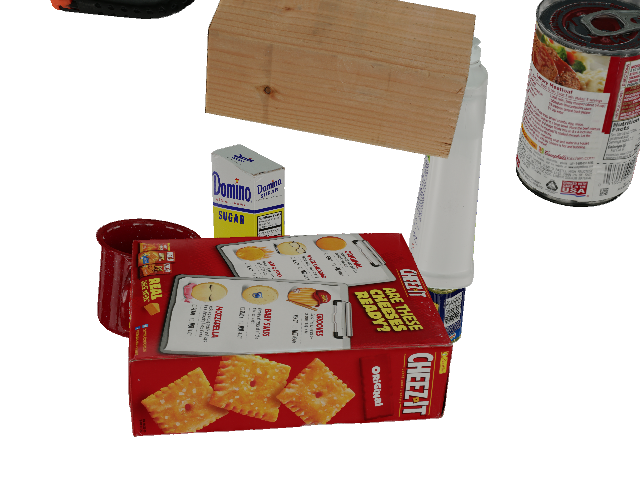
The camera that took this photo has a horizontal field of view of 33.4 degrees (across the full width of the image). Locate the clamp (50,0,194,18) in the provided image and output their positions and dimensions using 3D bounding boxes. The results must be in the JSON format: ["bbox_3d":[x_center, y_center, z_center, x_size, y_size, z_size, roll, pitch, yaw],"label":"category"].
[{"bbox_3d":[-0.078,-0.197,0.706,0.210,0.164,0.036,-32,-16,-9],"label":"clamp"}]

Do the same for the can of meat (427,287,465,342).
[{"bbox_3d":[0.123,0.068,1.259,0.057,0.084,0.102,-25,38,-38],"label":"can of meat"}]

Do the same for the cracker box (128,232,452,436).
[{"bbox_3d":[-0.030,0.063,0.772,0.213,0.072,0.164,-1,29,-8],"label":"cracker box"}]

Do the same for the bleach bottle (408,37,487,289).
[{"bbox_3d":[0.134,-0.081,1.084,0.068,0.251,0.102,3,31,-1],"label":"bleach bottle"}]

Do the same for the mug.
[{"bbox_3d":[-0.153,0.039,0.928,0.093,0.081,0.117,8,21,-1],"label":"mug"}]

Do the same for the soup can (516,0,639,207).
[{"bbox_3d":[0.146,-0.077,0.586,0.068,0.102,0.068,0,41,0],"label":"soup can"}]

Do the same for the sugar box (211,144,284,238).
[{"bbox_3d":[-0.079,-0.007,1.157,0.048,0.176,0.093,-17,29,-30],"label":"sugar box"}]

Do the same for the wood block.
[{"bbox_3d":[0.016,-0.146,0.883,0.206,0.090,0.091,11,-44,3],"label":"wood block"}]
